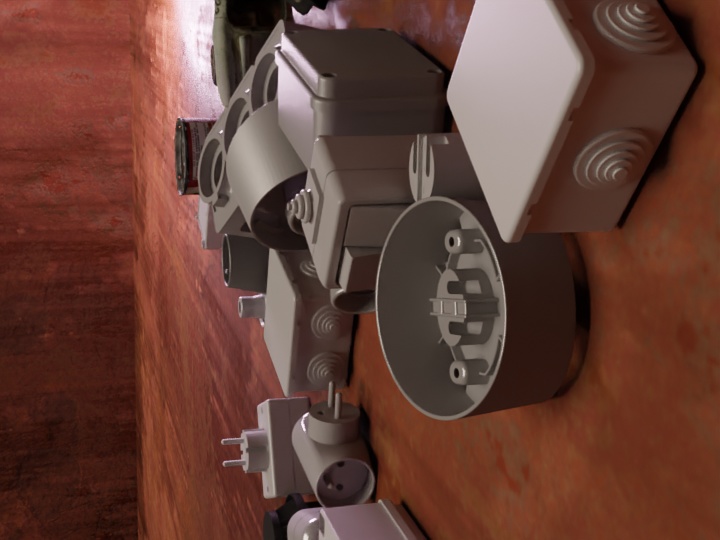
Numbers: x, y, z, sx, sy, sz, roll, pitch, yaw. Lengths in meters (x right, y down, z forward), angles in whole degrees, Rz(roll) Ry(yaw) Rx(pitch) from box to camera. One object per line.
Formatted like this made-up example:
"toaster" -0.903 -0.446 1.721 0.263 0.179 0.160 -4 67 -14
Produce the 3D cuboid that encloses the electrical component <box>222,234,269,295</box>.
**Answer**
"electrical component" -0.076 -0.017 0.888 0.079 0.077 0.044 -119 31 -58

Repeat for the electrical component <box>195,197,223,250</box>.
"electrical component" -0.132 -0.076 1.101 0.061 0.061 0.096 -112 26 -50

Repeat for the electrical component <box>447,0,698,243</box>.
"electrical component" 0.077 -0.071 0.410 0.099 0.048 0.099 106 156 -47

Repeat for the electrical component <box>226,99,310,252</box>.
"electrical component" -0.036 -0.060 0.714 0.099 0.099 0.064 110 147 -52

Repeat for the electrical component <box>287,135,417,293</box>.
"electrical component" 0.011 -0.028 0.554 0.061 0.096 0.061 -110 23 -44

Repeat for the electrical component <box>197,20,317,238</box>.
"electrical component" -0.063 -0.099 0.793 0.150 0.062 0.089 -47 46 47

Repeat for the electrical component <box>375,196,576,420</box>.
"electrical component" 0.052 0.016 0.480 0.099 0.064 0.099 178 90 -74

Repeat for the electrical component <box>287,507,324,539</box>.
"electrical component" -0.018 0.219 0.761 0.059 0.054 0.095 163 104 -73

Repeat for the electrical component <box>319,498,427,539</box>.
"electrical component" 0.012 0.212 0.655 0.109 0.056 0.108 -139 49 -68

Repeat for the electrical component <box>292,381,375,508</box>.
"electrical component" -0.019 0.120 0.772 0.077 0.043 0.079 -130 41 -65

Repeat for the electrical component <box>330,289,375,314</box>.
"electrical component" 0.000 0.000 0.701 0.040 0.040 0.046 117 153 -59

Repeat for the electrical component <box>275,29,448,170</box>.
"electrical component" -0.002 -0.099 0.624 0.113 0.078 0.057 -122 31 -59

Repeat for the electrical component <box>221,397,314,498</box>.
"electrical component" -0.082 0.156 0.935 0.047 0.076 0.083 140 126 -69

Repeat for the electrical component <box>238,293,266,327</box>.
"electrical component" -0.070 0.030 0.900 0.043 0.062 0.043 178 90 -74

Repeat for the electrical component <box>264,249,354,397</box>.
"electrical component" -0.039 0.036 0.820 0.099 0.048 0.099 -119 31 -57

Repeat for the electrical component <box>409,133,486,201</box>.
"electrical component" 0.051 -0.048 0.508 0.040 0.046 0.040 178 90 -73
